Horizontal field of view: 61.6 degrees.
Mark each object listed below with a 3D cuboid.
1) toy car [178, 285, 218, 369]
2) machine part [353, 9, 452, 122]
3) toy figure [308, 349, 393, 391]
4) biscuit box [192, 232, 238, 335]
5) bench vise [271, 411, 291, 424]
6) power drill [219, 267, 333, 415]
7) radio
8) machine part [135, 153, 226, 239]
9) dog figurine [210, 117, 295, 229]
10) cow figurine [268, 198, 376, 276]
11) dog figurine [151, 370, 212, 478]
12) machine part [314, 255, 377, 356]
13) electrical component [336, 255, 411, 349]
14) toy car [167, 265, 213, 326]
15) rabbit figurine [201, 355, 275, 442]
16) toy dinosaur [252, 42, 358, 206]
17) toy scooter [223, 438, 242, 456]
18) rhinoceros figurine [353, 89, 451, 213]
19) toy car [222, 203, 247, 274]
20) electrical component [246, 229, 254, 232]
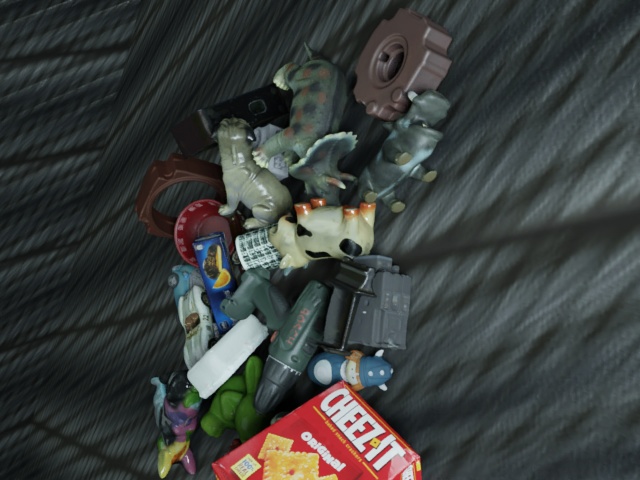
[{"bbox_3d":[-0.257,0.190,1.138,0.073,0.056,0.202,-38,49,25],"label":"toy car"},{"bbox_3d":[0.123,-0.271,0.841,0.179,0.056,0.179,-25,58,49],"label":"machine part"},{"bbox_3d":[0.043,0.197,0.806,0.154,0.058,0.064,-15,106,51],"label":"toy figure"},{"bbox_3d":[-0.202,0.089,1.099,0.059,0.063,0.202,-121,16,-76],"label":"biscuit box"},{"bbox_3d":[-0.024,0.371,0.768,0.241,0.129,0.223,-168,82,-73],"label":"bench vise"},{"bbox_3d":[-0.087,0.149,0.918,0.232,0.086,0.208,-55,41,-3],"label":"power drill"},{"bbox_3d":[-0.184,-0.252,1.129,0.131,0.229,0.073,-13,107,50],"label":"radio"},{"bbox_3d":[-0.324,-0.095,1.293,0.201,0.201,0.087,-57,39,26],"label":"machine part"},{"bbox_3d":[-0.120,-0.126,1.017,0.190,0.172,0.121,94,-165,-44],"label":"dog figurine"},{"bbox_3d":[-0.002,-0.003,0.881,0.195,0.085,0.127,4,104,35],"label":"cow figurine"},{"bbox_3d":[-0.309,0.409,1.198,0.191,0.108,0.219,-27,62,45],"label":"dog figurine"},{"bbox_3d":[0.037,0.096,0.761,0.084,0.039,0.138,22,96,50],"label":"machine part"},{"bbox_3d":[0.074,0.090,0.792,0.115,0.058,0.134,-9,72,52],"label":"electrical component"},{"bbox_3d":[-0.281,0.125,1.253,0.103,0.109,0.161,-24,68,29],"label":"toy car"},{"bbox_3d":[-0.114,0.296,0.948,0.159,0.121,0.170,-61,17,-14],"label":"rabbit figurine"},{"bbox_3d":[-0.006,-0.237,0.970,0.192,0.131,0.405,-11,66,40],"label":"toy dinosaur"},{"bbox_3d":[-0.133,0.428,0.966,0.184,0.075,0.135,-29,56,53],"label":"toy scooter"},{"bbox_3d":[0.123,-0.130,0.788,0.190,0.073,0.112,-55,30,32],"label":"rhinoceros figurine"},{"bbox_3d":[-0.160,0.001,1.133,0.053,0.089,0.202,-27,49,9],"label":"toy car"},{"bbox_3d":[-0.122,-0.010,1.097,0.021,0.063,0.094,-45,45,39],"label":"electrical component"}]
